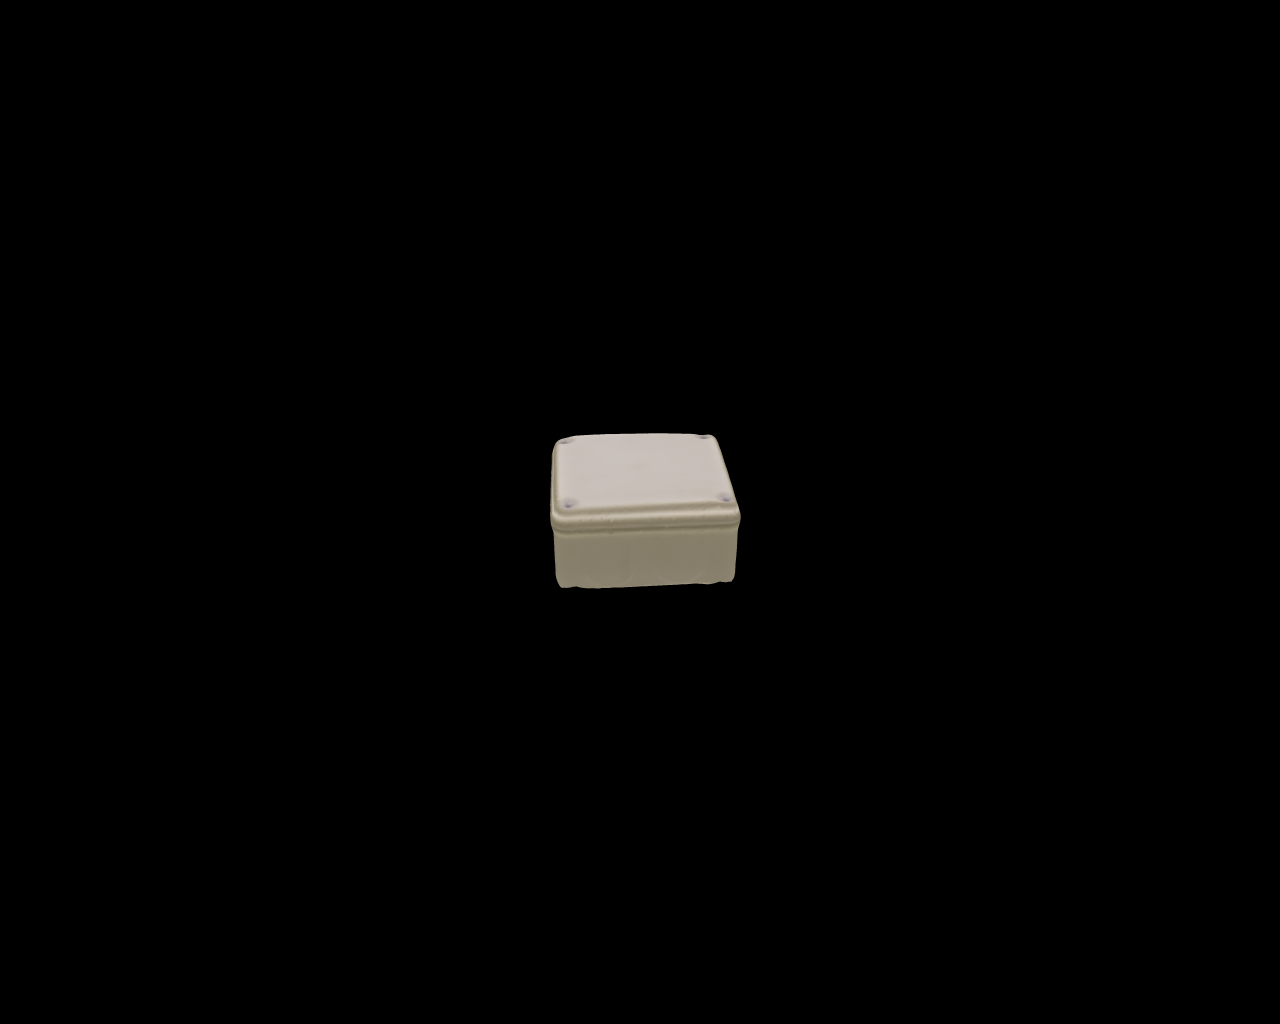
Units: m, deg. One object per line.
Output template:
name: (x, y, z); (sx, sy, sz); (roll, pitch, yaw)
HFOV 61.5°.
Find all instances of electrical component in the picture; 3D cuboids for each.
electrical component: (0.001, -0.003, 0.650); (0.109, 0.056, 0.109); (-2, 27, -3)
